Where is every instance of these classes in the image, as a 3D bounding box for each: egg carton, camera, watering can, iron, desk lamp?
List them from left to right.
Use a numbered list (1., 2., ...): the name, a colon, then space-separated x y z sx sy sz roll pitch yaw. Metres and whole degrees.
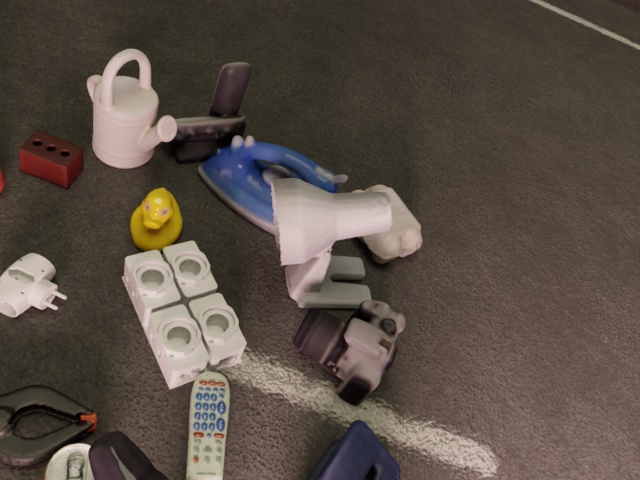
1. watering can: -0.302 -0.213 0.914 0.173 0.194 0.101 21 48 -4
2. iron: -0.079 -0.106 0.953 0.258 0.141 0.119 25 48 -1
3. desk lamp: 0.008 0.003 0.849 0.204 0.213 0.118 3 51 -19
4. camera: 0.041 0.138 0.828 0.137 0.100 0.143 28 48 2
5. egg carton: 0.108 -0.030 1.015 0.107 0.069 0.150 -17 61 -32

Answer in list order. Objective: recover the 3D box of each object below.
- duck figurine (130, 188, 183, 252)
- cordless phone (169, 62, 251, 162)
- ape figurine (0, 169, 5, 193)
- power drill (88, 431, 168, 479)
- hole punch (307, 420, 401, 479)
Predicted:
1. duck figurine: -0.246 -0.044 0.871 0.077 0.086 0.104 16 48 -9
2. cordless phone: -0.194 -0.230 0.978 0.148 0.185 0.094 -15 59 -31
3. ape figurine: -0.493 -0.099 0.813 0.076 0.092 0.077 1 52 -21
4. power drill: -0.150 0.307 0.539 0.076 0.208 0.229 -30 68 -37
5. hole punch: 0.048 0.295 0.709 0.101 0.091 0.109 35 48 8
